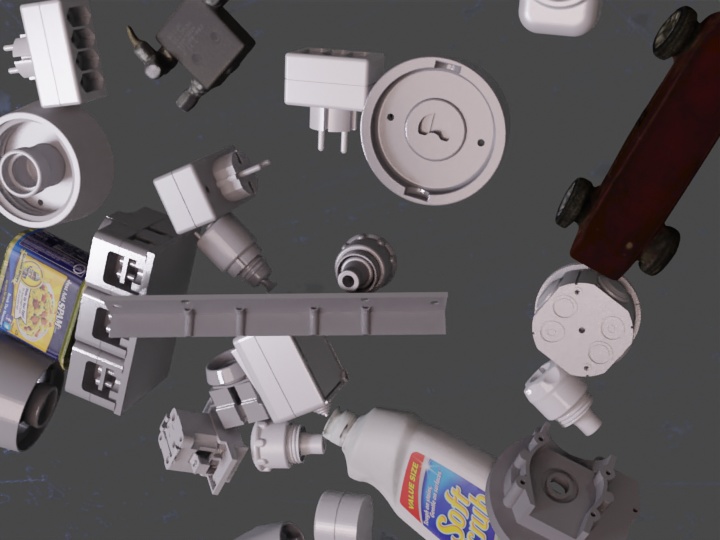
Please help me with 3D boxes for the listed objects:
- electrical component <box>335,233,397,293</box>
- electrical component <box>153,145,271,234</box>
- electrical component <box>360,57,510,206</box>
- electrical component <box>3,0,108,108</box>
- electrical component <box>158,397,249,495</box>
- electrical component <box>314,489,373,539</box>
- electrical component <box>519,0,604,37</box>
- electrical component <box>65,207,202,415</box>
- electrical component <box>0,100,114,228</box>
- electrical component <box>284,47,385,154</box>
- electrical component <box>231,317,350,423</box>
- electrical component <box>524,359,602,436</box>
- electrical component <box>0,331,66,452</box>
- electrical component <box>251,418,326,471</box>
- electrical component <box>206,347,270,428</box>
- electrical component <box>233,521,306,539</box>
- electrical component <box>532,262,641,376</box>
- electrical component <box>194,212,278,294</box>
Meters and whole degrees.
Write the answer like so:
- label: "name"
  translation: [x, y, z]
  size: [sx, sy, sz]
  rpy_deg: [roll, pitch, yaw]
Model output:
- label: "electrical component"
  translation: [0.000, 0.000, 0.852]
  size: [0.048, 0.062, 0.048]
  rpy_deg: [5, 108, 16]
- label: "electrical component"
  translation: [-0.106, -0.071, 0.851]
  size: [0.076, 0.083, 0.047]
  rpy_deg: [-20, 100, 22]
- label: "electrical component"
  translation: [0.060, -0.107, 0.800]
  size: [0.108, 0.060, 0.108]
  rpy_deg: [5, 108, 16]
- label: "electrical component"
  translation: [-0.259, -0.177, 0.886]
  size: [0.076, 0.047, 0.083]
  rpy_deg: [-3, 106, 18]
- label: "electrical component"
  translation: [-0.138, 0.150, 0.932]
  size: [0.064, 0.081, 0.042]
  rpy_deg: [16, 116, -31]
- label: "electrical component"
  translation: [0.004, 0.260, 0.938]
  size: [0.074, 0.052, 0.138]
  rpy_deg: [4, 108, 17]
- label: "electrical component"
  translation: [0.142, -0.212, 0.742]
  size: [0.054, 0.059, 0.095]
  rpy_deg: [9, 109, 15]
- label: "electrical component"
  translation: [-0.195, 0.031, 0.908]
  size: [0.062, 0.089, 0.150]
  rpy_deg: [20, 112, 11]
- label: "electrical component"
  translation: [-0.271, -0.087, 0.911]
  size: [0.108, 0.060, 0.108]
  rpy_deg: [5, 108, 16]
- label: "electrical component"
  translation: [-0.020, -0.128, 0.826]
  size: [0.066, 0.047, 0.076]
  rpy_deg: [8, 109, 15]
- label: "electrical component"
  translation: [-0.056, 0.082, 0.894]
  size: [0.061, 0.062, 0.096]
  rpy_deg: [-24, 97, 23]
- label: "electrical component"
  translation: [0.163, 0.102, 0.843]
  size: [0.062, 0.043, 0.043]
  rpy_deg: [45, 114, -2]
- label: "electrical component"
  translation: [-0.310, 0.111, 0.968]
  size: [0.064, 0.099, 0.099]
  rpy_deg: [20, 112, 4]
- label: "electrical component"
  translation: [-0.061, 0.150, 0.929]
  size: [0.062, 0.048, 0.048]
  rpy_deg: [-1, 106, 11]
- label: "electrical component"
  translation: [-0.103, 0.100, 0.926]
  size: [0.066, 0.048, 0.055]
  rpy_deg: [-16, 109, 21]
- label: "electrical component"
  translation: [-0.081, 0.275, 0.974]
  size: [0.077, 0.044, 0.079]
  rpy_deg: [-26, 98, 23]
- label: "electrical component"
  translation: [0.171, 0.037, 0.815]
  size: [0.080, 0.051, 0.080]
  rpy_deg: [5, 108, 16]
- label: "electrical component"
  translation: [-0.100, -0.012, 0.891]
  size: [0.078, 0.040, 0.040]
  rpy_deg: [46, 114, -1]
